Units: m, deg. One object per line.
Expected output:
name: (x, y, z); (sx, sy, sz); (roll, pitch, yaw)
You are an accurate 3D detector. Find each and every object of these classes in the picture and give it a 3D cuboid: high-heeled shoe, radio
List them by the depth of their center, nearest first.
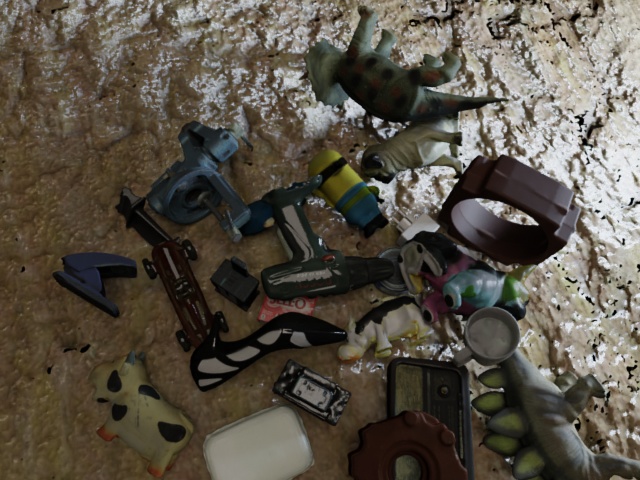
radio: (0.175, 0.310, 0.866); (0.131, 0.073, 0.229); (2, 72, 1)
high-heeled shoe: (-0.085, 0.193, 0.880); (0.249, 0.086, 0.145); (8, 103, -4)

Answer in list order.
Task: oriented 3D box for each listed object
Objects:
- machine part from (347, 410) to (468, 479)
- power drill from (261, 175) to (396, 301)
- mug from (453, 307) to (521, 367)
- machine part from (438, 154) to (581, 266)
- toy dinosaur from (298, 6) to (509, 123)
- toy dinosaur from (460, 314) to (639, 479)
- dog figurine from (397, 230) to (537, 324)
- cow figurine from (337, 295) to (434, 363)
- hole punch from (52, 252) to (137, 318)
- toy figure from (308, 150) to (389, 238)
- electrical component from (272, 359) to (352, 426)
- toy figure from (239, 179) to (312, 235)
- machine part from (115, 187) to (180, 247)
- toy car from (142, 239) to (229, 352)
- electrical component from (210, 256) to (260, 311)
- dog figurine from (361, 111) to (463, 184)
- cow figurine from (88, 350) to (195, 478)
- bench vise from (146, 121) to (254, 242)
machine part: (0.128, 0.340, 0.789); (0.179, 0.056, 0.179); (0, 72, 1)
power drill: (-0.002, -0.003, 0.928); (0.232, 0.086, 0.207); (-17, 92, -9)
mug: (0.260, 0.169, 0.854); (0.109, 0.107, 0.081); (-39, 63, -6)
machine part: (0.327, -0.048, 0.942); (0.201, 0.201, 0.087); (28, 68, 6)
toy dinosaur: (0.124, -0.291, 1.003); (0.405, 0.131, 0.192); (37, 101, 22)
toy dinosaur: (0.364, 0.286, 0.880); (0.199, 0.105, 0.472); (-22, 63, -7)
dog figurine: (0.265, 0.061, 0.930); (0.219, 0.108, 0.191); (-8, 61, -29)
cow figurine: (0.100, 0.150, 0.923); (0.167, 0.068, 0.098); (-14, 66, -13)
hole punch: (-0.366, 0.060, 0.886); (0.116, 0.142, 0.092); (30, 72, -9)
toy figure: (0.052, -0.091, 0.993); (0.082, 0.089, 0.180); (-32, 73, -27)
electrical component: (-0.015, 0.240, 0.846); (0.115, 0.134, 0.058); (26, 73, 5)
toy figure: (-0.082, -0.061, 0.989); (0.154, 0.058, 0.064); (-28, 81, -19)
machine part: (-0.308, -0.027, 0.954); (0.139, 0.084, 0.039); (46, 45, -1)
toy car: (-0.226, 0.095, 0.909); (0.089, 0.053, 0.202); (-23, 86, -16)
electrical component: (-0.141, 0.071, 0.904); (0.075, 0.119, 0.048); (34, 71, 4)
dog figurine: (0.176, -0.193, 1.045); (0.191, 0.121, 0.172); (-3, 36, 12)
cow figurine: (-0.283, 0.259, 0.844); (0.195, 0.085, 0.127); (34, 77, 10)
bench vise: (-0.189, -0.095, 0.948); (0.224, 0.128, 0.241); (-37, 60, -8)
